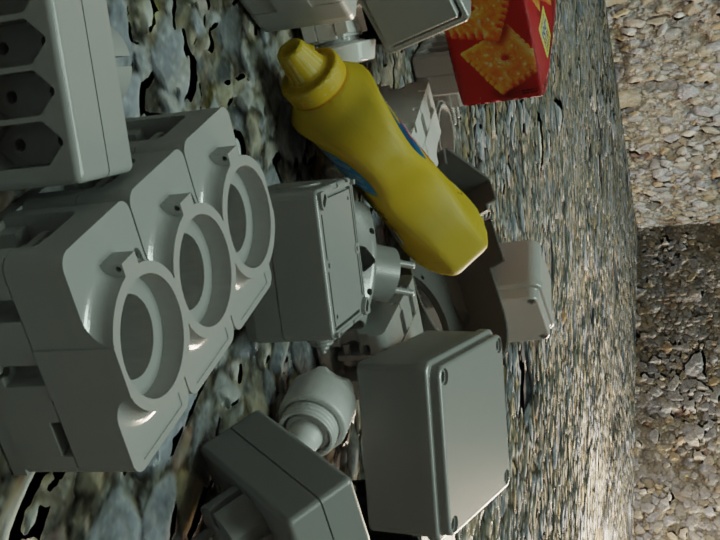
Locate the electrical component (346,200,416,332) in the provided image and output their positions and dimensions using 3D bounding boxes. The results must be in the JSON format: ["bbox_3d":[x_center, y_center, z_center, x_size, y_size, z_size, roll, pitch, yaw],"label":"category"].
[{"bbox_3d":[0.000,0.000,0.689,0.043,0.079,0.077,147,-51,-61],"label":"electrical component"}]

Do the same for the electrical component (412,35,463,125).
[{"bbox_3d":[0.084,-0.174,1.003,0.065,0.047,0.076,-63,144,-57],"label":"electrical component"}]

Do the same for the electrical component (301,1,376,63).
[{"bbox_3d":[-0.017,-0.162,0.710,0.066,0.048,0.055,-38,115,-68],"label":"electrical component"}]

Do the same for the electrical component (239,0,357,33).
[{"bbox_3d":[-0.035,-0.195,0.635,0.061,0.062,0.096,46,44,-62],"label":"electrical component"}]

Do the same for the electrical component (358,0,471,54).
[{"bbox_3d":[0.025,-0.197,0.693,0.096,0.062,0.061,56,25,-31],"label":"electrical component"}]

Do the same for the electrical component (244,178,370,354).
[{"bbox_3d":[-0.035,0.001,0.599,0.062,0.061,0.096,-34,119,-69],"label":"electrical component"}]

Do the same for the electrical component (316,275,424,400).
[{"bbox_3d":[0.009,0.049,0.735,0.089,0.050,0.055,-58,140,-60],"label":"electrical component"}]

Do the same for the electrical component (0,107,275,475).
[{"bbox_3d":[-0.090,0.002,0.437,0.150,0.062,0.089,-61,143,-58],"label":"electrical component"}]

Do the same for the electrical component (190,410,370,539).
[{"bbox_3d":[-0.052,0.120,0.523,0.076,0.083,0.047,-31,124,-25],"label":"electrical component"}]

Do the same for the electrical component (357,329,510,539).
[{"bbox_3d":[0.048,0.099,0.680,0.109,0.056,0.108,-17,105,-61],"label":"electrical component"}]

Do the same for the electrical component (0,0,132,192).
[{"bbox_3d":[-0.112,-0.077,0.408,0.076,0.047,0.083,-34,119,-69],"label":"electrical component"}]

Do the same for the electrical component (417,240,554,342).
[{"bbox_3d":[0.107,0.023,0.935,0.078,0.113,0.057,60,29,-52],"label":"electrical component"}]

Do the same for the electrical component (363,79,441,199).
[{"bbox_3d":[0.028,-0.097,0.821,0.089,0.050,0.055,-72,151,-48],"label":"electrical component"}]

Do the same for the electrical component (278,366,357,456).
[{"bbox_3d":[-0.028,0.089,0.631,0.062,0.043,0.043,-63,145,-54],"label":"electrical component"}]
